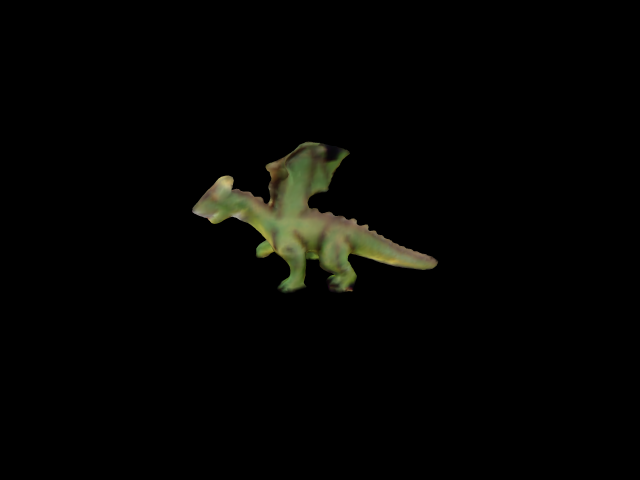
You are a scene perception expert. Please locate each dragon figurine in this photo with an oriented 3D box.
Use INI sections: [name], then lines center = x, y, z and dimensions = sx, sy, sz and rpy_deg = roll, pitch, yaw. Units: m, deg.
[dragon figurine]
center = 0.003, -0.043, 0.850
dimensions = 0.410, 0.237, 0.125
rpy_deg = -3, 33, -5
